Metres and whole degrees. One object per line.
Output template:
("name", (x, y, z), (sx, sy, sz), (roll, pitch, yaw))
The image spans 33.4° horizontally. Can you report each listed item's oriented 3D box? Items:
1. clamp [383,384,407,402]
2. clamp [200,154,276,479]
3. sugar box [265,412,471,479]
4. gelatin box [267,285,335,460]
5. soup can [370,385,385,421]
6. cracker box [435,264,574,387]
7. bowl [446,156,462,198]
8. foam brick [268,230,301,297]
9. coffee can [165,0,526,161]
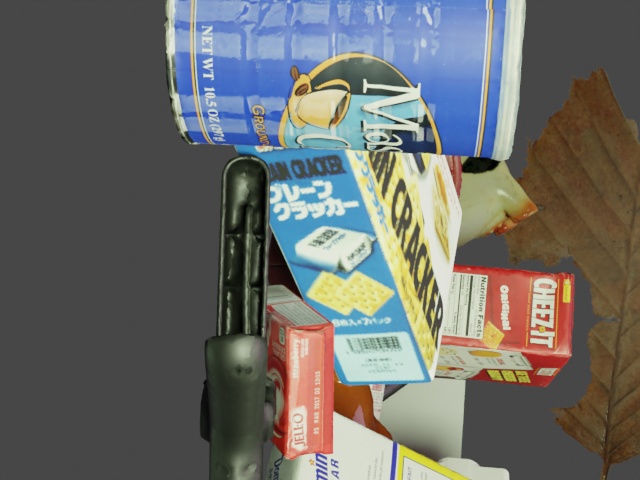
("clamp", (0.033, 0.143, 0.959), (0.039, 0.120, 0.171), (-42, -153, 51))
("clamp", (-0.039, 0.083, 0.511), (0.164, 0.036, 0.210), (-93, -175, -66))
("sugar box", (0.048, 0.175, 0.635), (0.048, 0.176, 0.093), (-44, -155, 44))
("gelatin box", (-0.020, 0.071, 0.593), (0.089, 0.030, 0.073), (-149, -122, -66))
("soup can", (0.010, 0.142, 0.820), (0.068, 0.068, 0.102), (52, 49, -80))
("cracker box", (0.085, 0.064, 0.856), (0.164, 0.214, 0.072), (70, 26, -74))
("bowl", (0.040, -0.060, 0.880), (0.055, 0.161, 0.162), (-4, -99, 55))
("foam brick", (-0.005, 0.001, 0.741), (0.051, 0.053, 0.078), (84, 11, -54))
("coffee can", (0.014, -0.089, 0.461), (0.102, 0.140, 0.103), (4, 90, -84))
